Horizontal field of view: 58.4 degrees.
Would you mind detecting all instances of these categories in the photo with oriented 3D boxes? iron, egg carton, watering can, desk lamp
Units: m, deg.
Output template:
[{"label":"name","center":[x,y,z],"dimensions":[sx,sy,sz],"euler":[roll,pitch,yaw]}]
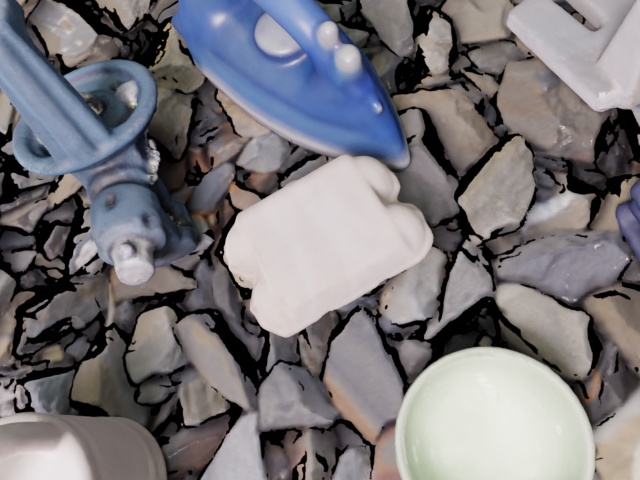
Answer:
[{"label":"iron","center":[-0.023,-0.167,0.470],"dimensions":[0.257,0.141,0.119],"euler":[42,81,19]},{"label":"egg carton","center":[0.004,0.002,0.446],"dimensions":[0.150,0.069,0.107],"euler":[-31,69,-3]},{"label":"watering can","center":[-0.186,0.157,0.354],"dimensions":[0.172,0.194,0.101],"euler":[7,72,11]},{"label":"desk lamp","center":[0.243,-0.181,0.397],"dimensions":[0.118,0.214,0.203],"euler":[-36,70,-5]}]

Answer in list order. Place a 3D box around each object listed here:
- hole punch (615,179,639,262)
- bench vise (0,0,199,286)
[{"label":"hole punch","center":[0.280,-0.009,0.398],"dimensions":[0.101,0.091,0.108],"euler":[-21,69,1]},{"label":"bench vise","center":[-0.162,-0.079,0.418],"dimensions":[0.121,0.220,0.207],"euler":[-41,70,-6]}]
